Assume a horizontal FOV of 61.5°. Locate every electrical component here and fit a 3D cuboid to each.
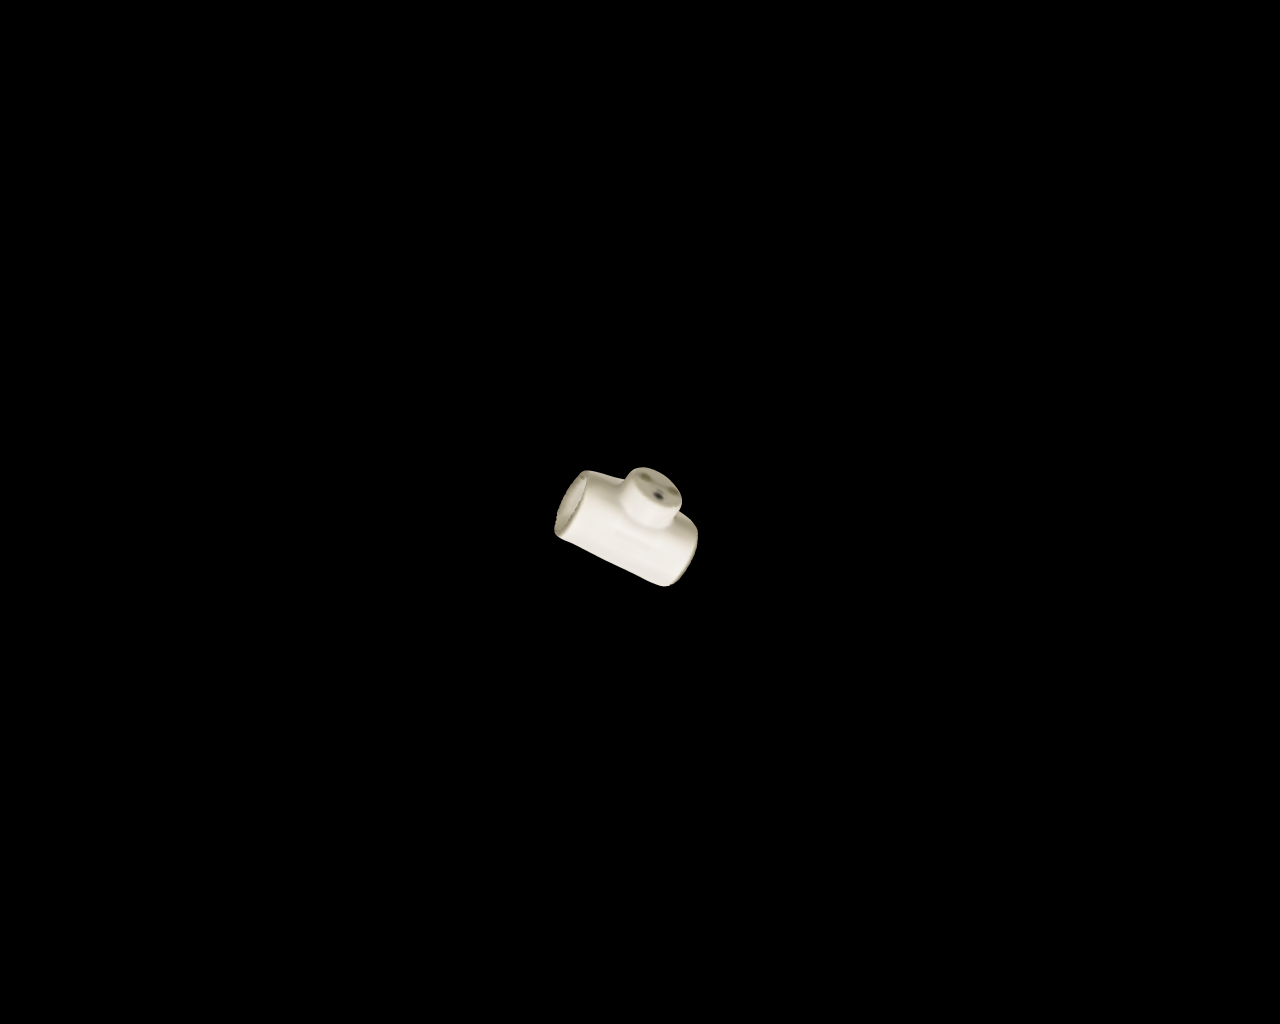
[{"bbox_3d":[0.001,-0.003,0.650,0.077,0.079,0.043,26,30,-17],"label":"electrical component"}]
